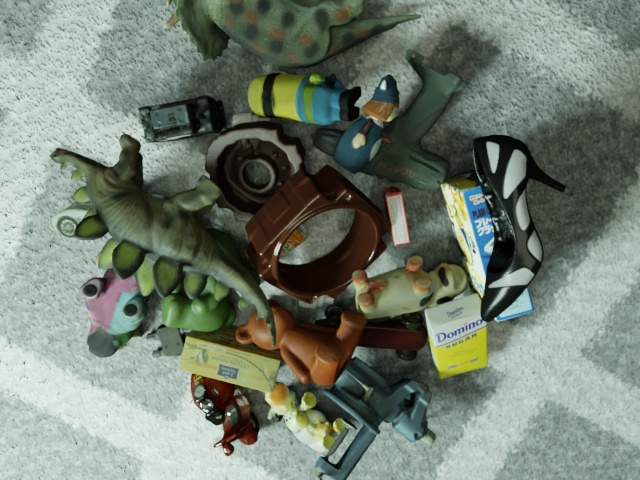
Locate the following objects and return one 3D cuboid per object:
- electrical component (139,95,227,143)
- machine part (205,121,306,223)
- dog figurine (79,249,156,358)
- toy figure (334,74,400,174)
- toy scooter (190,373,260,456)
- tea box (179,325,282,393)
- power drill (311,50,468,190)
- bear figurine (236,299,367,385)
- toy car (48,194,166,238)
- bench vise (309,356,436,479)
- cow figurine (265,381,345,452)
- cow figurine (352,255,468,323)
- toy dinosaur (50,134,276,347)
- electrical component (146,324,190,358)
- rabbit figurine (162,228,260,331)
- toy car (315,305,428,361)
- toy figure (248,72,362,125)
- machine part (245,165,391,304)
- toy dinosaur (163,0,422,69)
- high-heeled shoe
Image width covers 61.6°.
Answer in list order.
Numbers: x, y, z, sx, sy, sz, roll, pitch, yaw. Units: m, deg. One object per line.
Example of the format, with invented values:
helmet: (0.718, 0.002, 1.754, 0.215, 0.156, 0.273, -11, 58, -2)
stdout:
electrical component: (-0.218, -0.192, 0.860, 0.115, 0.134, 0.058, -11, 100, 3)
machine part: (-0.102, -0.113, 0.895, 0.179, 0.056, 0.179, 3, 118, 5)
dog figurine: (-0.338, 0.102, 0.931, 0.108, 0.219, 0.191, 24, 59, -6)
toy figure: (0.078, -0.176, 0.821, 0.057, 0.064, 0.154, 27, 103, -27)
toy scooter: (-0.176, 0.312, 0.970, 0.075, 0.135, 0.183, -33, 98, 10)
tea box: (-0.153, 0.204, 0.964, 0.170, 0.098, 0.068, 14, 102, 0)
power drill: (0.125, -0.197, 0.874, 0.232, 0.086, 0.207, 27, 98, 0)
bear figurine: (-0.038, 0.152, 0.898, 0.196, 0.120, 0.131, 32, 137, 17)
toy car: (-0.365, -0.044, 0.929, 0.202, 0.073, 0.056, -5, 106, 3)
bench vise: (0.079, 0.327, 0.935, 0.223, 0.129, 0.240, 41, 76, -9)
cow figurine: (-0.040, 0.327, 1.000, 0.167, 0.068, 0.098, 41, 144, -5)
cow figurine: (0.156, 0.089, 0.905, 0.195, 0.085, 0.127, -15, 143, -2)
toy dinosaur: (-0.238, -0.012, 0.833, 0.472, 0.105, 0.198, 29, 73, 7)
electrical component: (-0.274, 0.186, 1.003, 0.094, 0.021, 0.063, -15, 102, 5)
rabbit figurine: (-0.181, 0.069, 0.923, 0.159, 0.121, 0.170, 18, 105, -9)
toy car: (0.091, 0.164, 0.968, 0.202, 0.053, 0.089, 4, 120, 5)
toy figure: (-0.028, -0.224, 0.847, 0.180, 0.089, 0.082, 16, 101, 26)
machine part: (-0.002, -0.003, 0.868, 0.201, 0.087, 0.201, -45, 135, 10)
toy dinosaur: (-0.059, -0.340, 0.836, 0.405, 0.131, 0.192, 20, 115, -7)
high-heeled shoe: (0.236, -0.017, 0.746, 0.145, 0.086, 0.248, 24, 97, -1)
